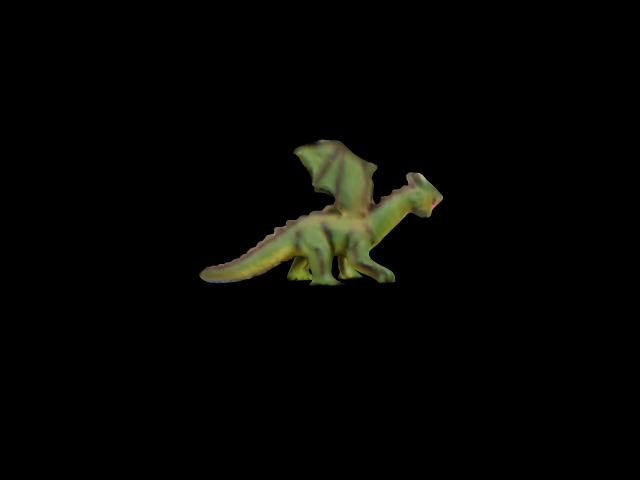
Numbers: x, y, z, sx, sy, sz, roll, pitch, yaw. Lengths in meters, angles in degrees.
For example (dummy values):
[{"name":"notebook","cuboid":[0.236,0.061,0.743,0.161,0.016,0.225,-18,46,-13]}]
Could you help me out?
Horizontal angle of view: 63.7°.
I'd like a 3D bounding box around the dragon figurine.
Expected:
[{"name":"dragon figurine","cuboid":[0.003,-0.043,0.850,0.410,0.242,0.122,0,4,-2]}]
